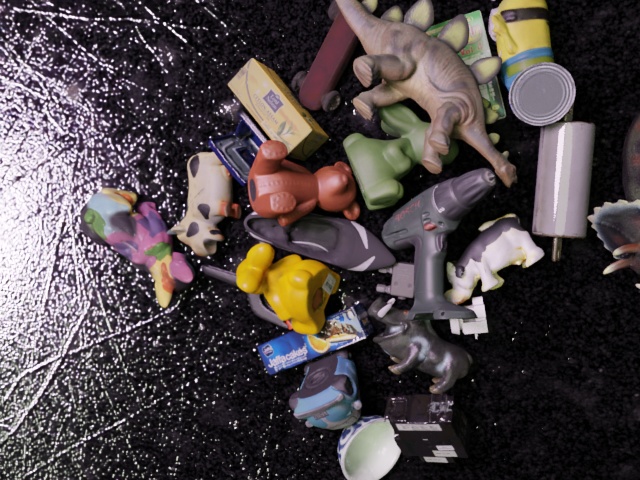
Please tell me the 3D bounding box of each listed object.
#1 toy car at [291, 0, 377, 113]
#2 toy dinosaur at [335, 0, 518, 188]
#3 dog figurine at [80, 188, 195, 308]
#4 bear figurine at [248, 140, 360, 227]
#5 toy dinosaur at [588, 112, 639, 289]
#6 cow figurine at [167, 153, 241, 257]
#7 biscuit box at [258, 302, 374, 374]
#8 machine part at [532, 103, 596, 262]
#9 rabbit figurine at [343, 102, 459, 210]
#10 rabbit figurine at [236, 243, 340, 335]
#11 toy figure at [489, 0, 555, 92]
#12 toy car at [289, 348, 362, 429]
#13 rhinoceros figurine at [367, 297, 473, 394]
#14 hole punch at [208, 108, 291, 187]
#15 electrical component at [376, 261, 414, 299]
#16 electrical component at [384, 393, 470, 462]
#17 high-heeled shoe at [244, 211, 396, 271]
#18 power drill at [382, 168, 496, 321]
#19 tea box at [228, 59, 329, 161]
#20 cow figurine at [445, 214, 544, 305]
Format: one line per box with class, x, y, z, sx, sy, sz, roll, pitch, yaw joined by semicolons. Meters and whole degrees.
toy car;0.028;-0.317;0.924;0.089;0.053;0.202;36;107;24
toy dinosaur;0.140;-0.264;0.815;0.198;0.105;0.471;-41;84;-19
dog figurine;-0.328;0.019;1.002;0.108;0.191;0.219;-45;63;9
bear figurine;-0.012;-0.086;0.869;0.196;0.132;0.120;-3;79;-21
toy dinosaur;0.491;-0.114;0.741;0.192;0.131;0.404;7;86;10
cow figurine;-0.215;-0.066;1.002;0.127;0.085;0.194;0;89;21
biscuit box;-0.009;0.177;0.955;0.203;0.063;0.059;-26;83;18
machine part;0.366;-0.089;0.808;0.079;0.079;0.243;4;93;19
rabbit figurine;0.135;-0.142;0.881;0.170;0.121;0.159;-21;77;3
rabbit figurine;-0.076;0.074;0.901;0.173;0.162;0.122;17;81;32
toy figure;0.314;-0.283;0.815;0.089;0.082;0.180;-16;83;8
toy car;0.022;0.264;0.910;0.109;0.162;0.102;-26;103;16
rhinoceros figurine;0.159;0.170;0.893;0.190;0.073;0.112;34;104;14
hole punch;-0.119;-0.156;0.947;0.092;0.115;0.142;-44;80;11
electrical component;0.144;0.070;0.919;0.094;0.021;0.063;6;95;18
electrical component;0.178;0.307;0.872;0.115;0.058;0.134;-7;129;28
high-heeled shoe;-0.002;-0.003;0.898;0.249;0.145;0.086;14;92;21
power drill;0.181;0.019;0.807;0.232;0.086;0.207;-21;75;58
tea box;-0.071;-0.224;0.939;0.068;0.098;0.169;-42;81;17
cow figurine;0.257;0.033;0.855;0.167;0.068;0.098;-34;76;14
